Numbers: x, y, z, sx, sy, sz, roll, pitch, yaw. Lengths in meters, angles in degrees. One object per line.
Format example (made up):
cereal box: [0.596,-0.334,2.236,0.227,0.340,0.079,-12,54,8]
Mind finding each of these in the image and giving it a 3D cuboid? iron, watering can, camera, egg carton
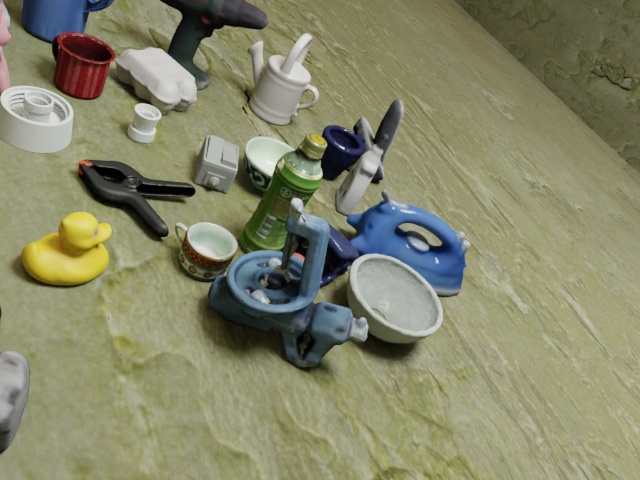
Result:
iron: [0.179,0.006,1.026,0.259,0.141,0.118,22,36,-15]
watering can: [-0.077,-0.354,1.218,0.173,0.194,0.101,20,37,-17]
camera: [-0.339,0.108,0.538,0.143,0.100,0.136,20,37,-17]
egg carton: [-0.308,-0.305,1.088,0.150,0.069,0.107,41,36,12]

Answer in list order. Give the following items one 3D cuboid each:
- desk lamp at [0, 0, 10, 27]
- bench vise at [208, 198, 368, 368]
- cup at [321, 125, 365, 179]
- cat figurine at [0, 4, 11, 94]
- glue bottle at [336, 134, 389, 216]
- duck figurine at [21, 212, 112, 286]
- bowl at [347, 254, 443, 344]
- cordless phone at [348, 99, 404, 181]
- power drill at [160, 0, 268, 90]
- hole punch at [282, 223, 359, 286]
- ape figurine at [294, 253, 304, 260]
desk lamp: [-0.568,-0.467,0.957,0.118,0.213,0.202,-6,50,-42]
bench vise: [-0.020,0.052,0.749,0.208,0.219,0.121,18,37,-19]
cup: [0.039,-0.176,1.178,0.091,0.095,0.118,46,37,19]
cat figurine: [-0.514,-0.309,0.892,0.067,0.117,0.127,-2,48,-39]
glue bottle: [0.084,-0.130,1.090,0.037,0.173,0.078,22,36,-14]
duck figurine: [-0.306,0.003,0.703,0.105,0.086,0.077,-8,51,-43]
bowl: [0.106,0.105,0.909,0.168,0.074,0.167,21,36,-16]
cordless phone: [0.130,-0.236,1.243,0.094,0.185,0.147,16,38,-22]
power drill: [-0.237,-0.420,1.161,0.229,0.208,0.076,30,35,-3]
hole punch: [0.009,0.003,0.942,0.108,0.091,0.101,43,36,15]
ape figurine: [-0.046,0.057,0.834,0.077,0.092,0.076,42,36,13]
